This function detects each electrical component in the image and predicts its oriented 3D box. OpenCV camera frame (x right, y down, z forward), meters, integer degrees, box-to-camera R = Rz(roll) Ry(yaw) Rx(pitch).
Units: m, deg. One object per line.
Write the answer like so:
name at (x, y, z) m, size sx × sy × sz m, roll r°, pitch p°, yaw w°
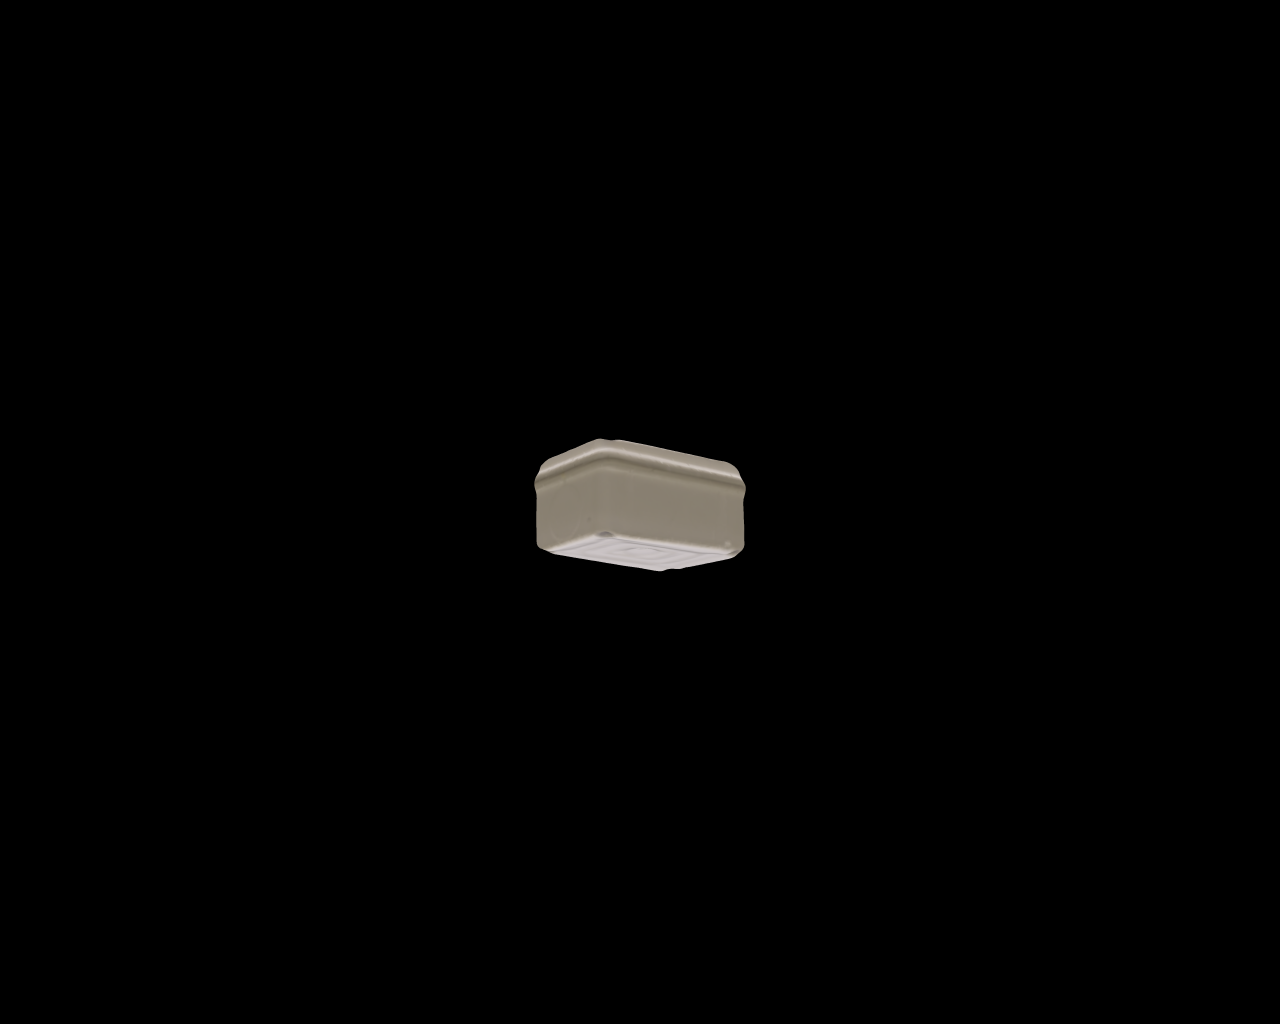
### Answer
electrical component at (0.001, -0.003, 0.650) m, size 0.113 × 0.057 × 0.078 m, roll 11°, pitch -17°, yaw -37°
